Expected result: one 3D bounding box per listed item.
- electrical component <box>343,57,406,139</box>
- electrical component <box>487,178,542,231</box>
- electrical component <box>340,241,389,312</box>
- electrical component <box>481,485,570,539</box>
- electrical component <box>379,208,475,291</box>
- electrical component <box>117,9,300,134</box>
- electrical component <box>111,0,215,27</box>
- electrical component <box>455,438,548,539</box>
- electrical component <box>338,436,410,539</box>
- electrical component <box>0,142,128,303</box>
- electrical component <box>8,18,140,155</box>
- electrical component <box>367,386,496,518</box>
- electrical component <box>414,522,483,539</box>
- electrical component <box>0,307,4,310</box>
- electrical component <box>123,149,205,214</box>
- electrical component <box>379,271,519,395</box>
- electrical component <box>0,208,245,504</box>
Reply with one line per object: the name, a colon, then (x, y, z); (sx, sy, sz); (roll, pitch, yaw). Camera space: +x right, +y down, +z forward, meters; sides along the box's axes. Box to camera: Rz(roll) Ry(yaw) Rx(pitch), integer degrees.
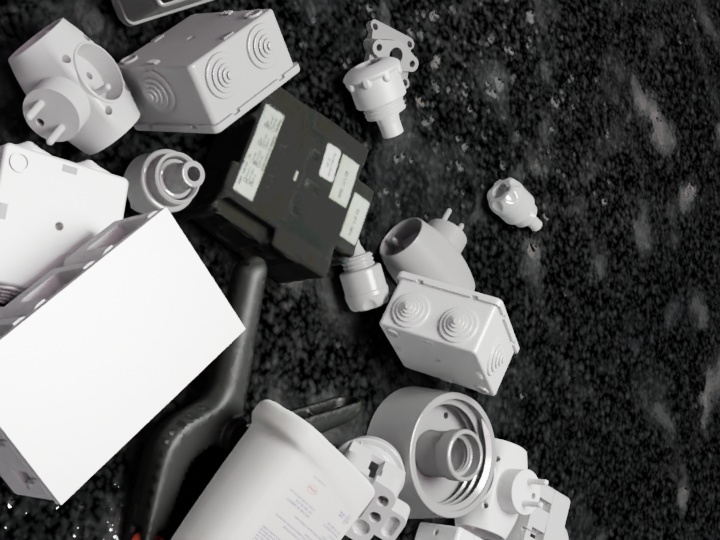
electrical component: (0.017, -0.137, 0.866); (0.048, 0.048, 0.062); (-37, 116, -37)
electrical component: (0.144, -0.055, 0.975); (0.061, 0.035, 0.035); (37, 62, -36)
electrical component: (0.000, 0.000, 0.842); (0.035, 0.035, 0.061); (-21, 98, -41)
electrical component: (0.142, 0.231, 0.932); (0.056, 0.050, 0.089); (34, 64, -34)
electrical component: (0.064, -0.015, 0.893); (0.077, 0.043, 0.079); (47, 58, -28)
electrical component: (-0.105, -0.135, 0.722); (0.100, 0.100, 0.048); (-45, 127, -35)
electrical component: (-0.130, -0.236, 0.738); (0.109, 0.056, 0.108); (-31, 106, -39)
electrical component: (0.123, 0.184, 0.901); (0.044, 0.079, 0.077); (34, 64, -35)
electrical component: (0.002, 0.159, 0.801); (0.078, 0.058, 0.057); (32, 23, 1)
electrical component: (-0.195, -0.024, 0.662); (0.100, 0.048, 0.099); (16, 75, -39)
electrical component: (-0.185, -0.106, 0.673); (0.077, 0.044, 0.079); (53, 30, -24)
electrical component: (0.063, 0.147, 0.864); (0.108, 0.060, 0.108); (5, 82, -41)
electrical component: (0.051, 0.241, 0.852); (0.076, 0.047, 0.083); (35, 64, -34)
electrical component: (-0.204, 0.064, 0.640); (0.113, 0.057, 0.078); (13, 77, -40)
electrical component: (-0.128, -0.060, 0.717); (0.043, 0.062, 0.043); (5, 82, -41)
electrical component: (0.070, 0.052, 0.846); (0.048, 0.100, 0.099); (-63, 152, -21)
electrical component: (-0.152, 0.045, 0.605); (0.150, 0.062, 0.089); (-45, 114, -35)
